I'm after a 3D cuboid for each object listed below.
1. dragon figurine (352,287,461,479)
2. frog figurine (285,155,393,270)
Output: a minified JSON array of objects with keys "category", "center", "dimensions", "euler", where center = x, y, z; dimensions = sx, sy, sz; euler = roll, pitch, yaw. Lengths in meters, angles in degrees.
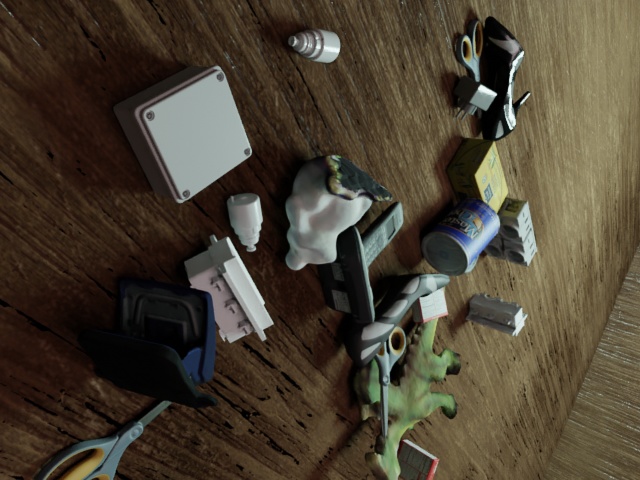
[{"category":"dragon figurine","center":[0.160,0.261,1.003],"dimensions":[0.241,0.121,0.415],"euler":[19,72,-44]},{"category":"frog figurine","center":[0.002,-0.037,0.729],"dimensions":[0.157,0.124,0.138],"euler":[-50,162,31]}]
